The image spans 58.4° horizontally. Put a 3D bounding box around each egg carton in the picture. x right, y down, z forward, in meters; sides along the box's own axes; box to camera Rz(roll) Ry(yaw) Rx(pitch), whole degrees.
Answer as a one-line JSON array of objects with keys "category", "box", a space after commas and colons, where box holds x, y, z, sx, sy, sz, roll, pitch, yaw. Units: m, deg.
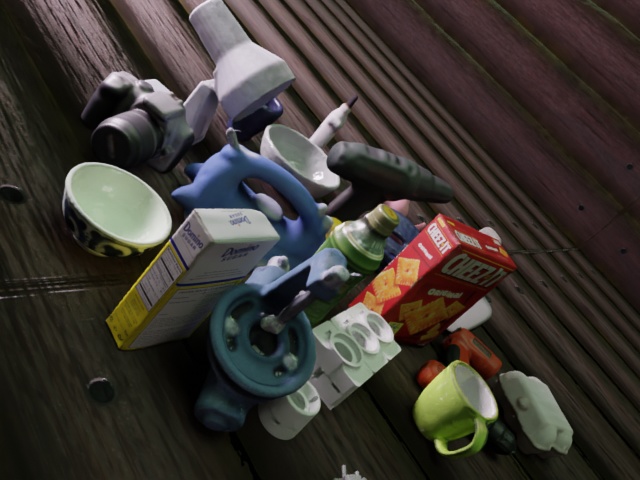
[{"category": "egg carton", "box": [0.362, 0.297, 0.982, 0.108, 0.069, 0.150, 24, 32, -33]}]

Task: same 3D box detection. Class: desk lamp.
[{"category": "desk lamp", "box": [-0.170, -0.247, 0.894, 0.203, 0.213, 0.118, 42, 26, -2]}]

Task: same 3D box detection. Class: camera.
[{"category": "camera", "box": [-0.254, -0.160, 0.776, 0.143, 0.100, 0.137, 40, 26, -5]}]

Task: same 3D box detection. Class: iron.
[{"category": "iron", "box": [-0.068, -0.040, 0.808, 0.259, 0.141, 0.118, 33, 28, -19]}]

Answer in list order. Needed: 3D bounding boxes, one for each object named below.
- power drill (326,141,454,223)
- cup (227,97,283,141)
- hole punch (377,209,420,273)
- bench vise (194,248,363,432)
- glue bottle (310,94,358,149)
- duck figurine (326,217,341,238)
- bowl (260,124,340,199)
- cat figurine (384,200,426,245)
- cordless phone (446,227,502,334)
[{"category": "power drill", "box": [0.085, -0.064, 0.980, 0.230, 0.208, 0.075, 27, 30, -29]}, {"category": "cup", "box": [-0.138, -0.234, 1.051, 0.118, 0.094, 0.091, 15, 37, -43]}, {"category": "hole punch", "box": [0.132, 0.007, 1.071, 0.109, 0.091, 0.101, 36, 27, -13]}, {"category": "bench vise", "box": [-0.051, 0.062, 0.592, 0.122, 0.219, 0.207, 25, 31, -32]}, {"category": "glue bottle", "box": [0.021, -0.231, 1.178, 0.037, 0.173, 0.078, 38, 27, -10]}, {"category": "duck figurine", "box": [0.008, 0.003, 0.912, 0.105, 0.086, 0.077, 27, 30, -29]}, {"category": "bowl", "box": [-0.048, -0.129, 1.043, 0.168, 0.074, 0.167, 33, 28, -20]}, {"category": "cat figurine", "box": [0.154, -0.044, 1.146, 0.128, 0.117, 0.067, 33, 28, -19]}, {"category": "cordless phone", "box": [0.280, 0.077, 1.065, 0.094, 0.184, 0.147, 2, 47, -53]}]
